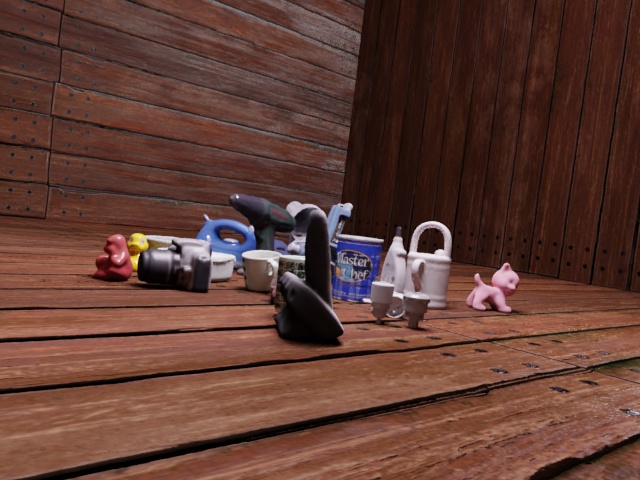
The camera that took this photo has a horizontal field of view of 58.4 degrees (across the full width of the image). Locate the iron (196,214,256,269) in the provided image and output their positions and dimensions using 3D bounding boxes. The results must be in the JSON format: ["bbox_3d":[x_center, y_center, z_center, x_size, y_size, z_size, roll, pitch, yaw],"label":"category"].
[{"bbox_3d":[-0.246,0.008,1.643,0.257,0.141,0.119,8,3,22],"label":"iron"}]

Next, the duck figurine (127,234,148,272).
[{"bbox_3d":[-0.427,0.027,1.341,0.077,0.086,0.104,6,2,-7],"label":"duck figurine"}]

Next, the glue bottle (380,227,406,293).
[{"bbox_3d":[0.197,0.051,1.493,0.037,0.173,0.078,5,3,-29],"label":"glue bottle"}]

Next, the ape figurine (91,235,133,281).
[{"bbox_3d":[-0.411,0.034,1.146,0.076,0.092,0.077,5,3,-29],"label":"ape figurine"}]

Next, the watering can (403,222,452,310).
[{"bbox_3d":[0.250,0.055,1.317,0.100,0.194,0.173,7,2,8],"label":"watering can"}]

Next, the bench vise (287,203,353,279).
[{"bbox_3d":[0.023,0.007,1.500,0.121,0.220,0.208,9,3,40],"label":"bench vise"}]

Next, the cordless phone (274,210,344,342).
[{"bbox_3d":[-0.011,0.048,0.850,0.094,0.185,0.147,6,3,-15],"label":"cordless phone"}]

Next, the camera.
[{"bbox_3d":[-0.294,0.044,1.151,0.137,0.101,0.142,6,3,-27],"label":"camera"}]

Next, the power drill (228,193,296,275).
[{"bbox_3d":[-0.158,-0.009,1.498,0.075,0.208,0.230,9,3,37],"label":"power drill"}]

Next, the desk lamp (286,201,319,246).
[{"bbox_3d":[-0.069,-0.014,1.809,0.118,0.213,0.202,6,3,-24],"label":"desk lamp"}]

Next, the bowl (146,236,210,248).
[{"bbox_3d":[-0.371,0.034,1.478,0.167,0.075,0.167,7,2,0],"label":"bowl"}]

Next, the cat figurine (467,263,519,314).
[{"bbox_3d":[0.423,0.111,1.373,0.128,0.118,0.067,6,3,-13],"label":"cat figurine"}]

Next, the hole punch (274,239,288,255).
[{"bbox_3d":[-0.120,0.046,1.697,0.100,0.091,0.109,9,3,40],"label":"hole punch"}]
